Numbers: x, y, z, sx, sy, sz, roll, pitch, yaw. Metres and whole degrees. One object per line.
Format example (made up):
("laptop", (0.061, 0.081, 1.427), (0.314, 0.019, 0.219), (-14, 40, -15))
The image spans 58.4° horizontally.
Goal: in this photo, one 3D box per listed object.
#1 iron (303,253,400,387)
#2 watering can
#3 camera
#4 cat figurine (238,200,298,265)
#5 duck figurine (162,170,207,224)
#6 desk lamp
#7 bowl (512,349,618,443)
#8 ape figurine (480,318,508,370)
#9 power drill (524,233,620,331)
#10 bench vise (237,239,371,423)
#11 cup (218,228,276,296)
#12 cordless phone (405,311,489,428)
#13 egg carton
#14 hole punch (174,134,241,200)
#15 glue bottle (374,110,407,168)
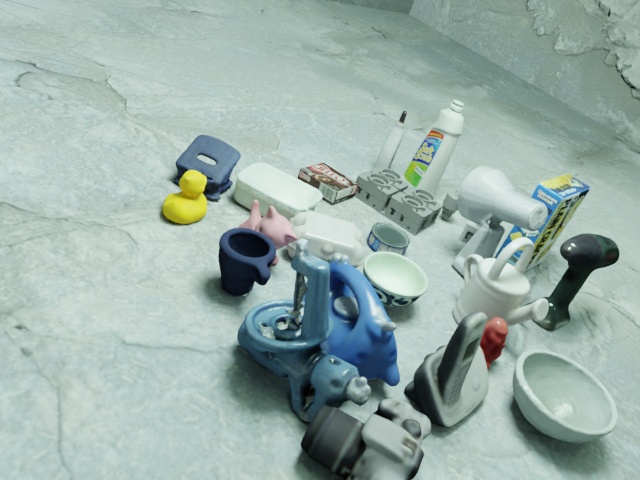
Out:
("iron", (0.041, 0.102, 0.882), (0.119, 0.141, 0.257), (1, 37, -28))
("watering can", (0.330, 0.082, 1.027), (0.172, 0.194, 0.101), (34, 35, 20))
("camera", (0.057, 0.248, 0.713), (0.136, 0.101, 0.143), (28, 33, 11))
("cat figurine", (-0.094, -0.018, 1.006), (0.067, 0.118, 0.127), (-5, 40, -34))
("duck figurine", (-0.242, -0.086, 1.051), (0.077, 0.086, 0.105), (26, 33, 8))
("desk lamp", (0.361, -0.021, 1.177), (0.118, 0.213, 0.202), (-3, 39, -33))
("bowl", (0.371, 0.257, 0.902), (0.167, 0.075, 0.167), (15, 33, -10))
("ape figurine", (0.284, 0.170, 0.965), (0.078, 0.092, 0.076), (5, 35, -23))
("power drill", (0.490, 0.073, 1.116), (0.230, 0.208, 0.075), (-12, 45, -41))
("bench vise", (-0.005, 0.116, 0.761), (0.207, 0.220, 0.122), (28, 33, 11))
("cup", (-0.117, 0.050, 0.913), (0.092, 0.095, 0.117), (-6, 41, -36))
("cordless phone", (0.216, 0.172, 0.837), (0.094, 0.185, 0.148), (39, 36, 26))
("egg carton", (0.010, 0.004, 1.077), (0.150, 0.069, 0.107), (16, 33, -8))
("hole punch", (-0.224, -0.147, 1.148), (0.108, 0.091, 0.101), (25, 33, 7))
("glue bottle", (0.185, -0.249, 1.453), (0.037, 0.173, 0.078), (25, 33, 7))
